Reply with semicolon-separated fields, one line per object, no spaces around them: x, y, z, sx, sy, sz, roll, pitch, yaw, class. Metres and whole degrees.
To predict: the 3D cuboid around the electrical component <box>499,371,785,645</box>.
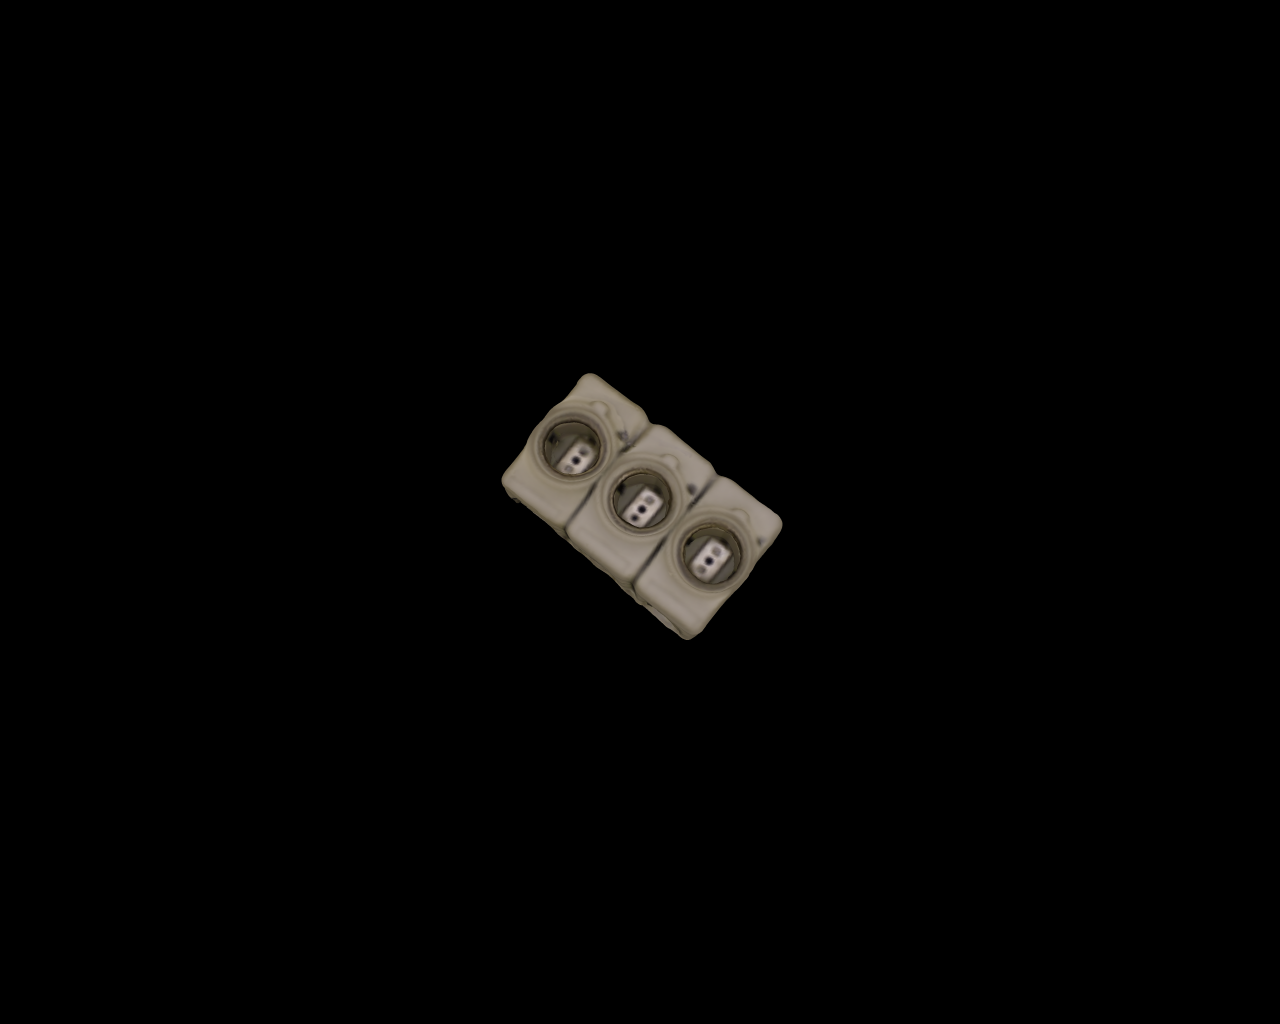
0.001;-0.003;0.650;0.150;0.089;0.061;38;-9;7;electrical component
